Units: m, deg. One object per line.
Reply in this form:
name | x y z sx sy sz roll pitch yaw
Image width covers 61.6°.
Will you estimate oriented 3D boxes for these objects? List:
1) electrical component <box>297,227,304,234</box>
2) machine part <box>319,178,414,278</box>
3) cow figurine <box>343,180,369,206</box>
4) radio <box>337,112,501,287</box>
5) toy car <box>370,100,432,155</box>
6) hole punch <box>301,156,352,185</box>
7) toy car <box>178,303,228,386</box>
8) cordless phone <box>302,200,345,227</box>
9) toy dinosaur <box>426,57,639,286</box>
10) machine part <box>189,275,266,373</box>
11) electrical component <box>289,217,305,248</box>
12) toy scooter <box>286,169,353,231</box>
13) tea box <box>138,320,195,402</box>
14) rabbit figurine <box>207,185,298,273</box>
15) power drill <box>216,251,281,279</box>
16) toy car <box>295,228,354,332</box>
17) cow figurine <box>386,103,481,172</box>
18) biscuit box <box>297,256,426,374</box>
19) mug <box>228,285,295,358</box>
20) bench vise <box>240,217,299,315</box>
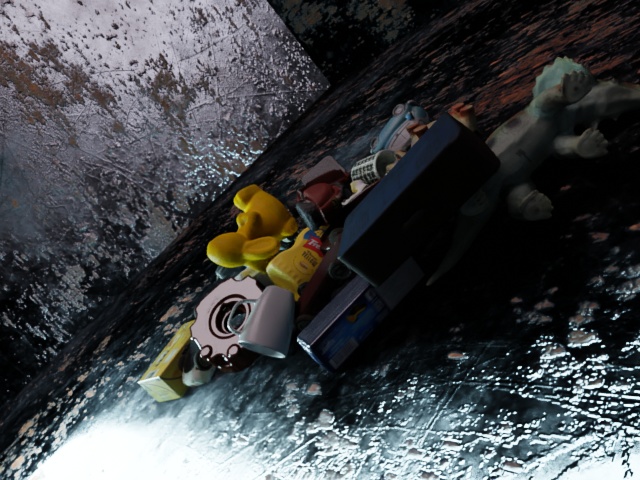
electrical component | -0.002 -0.003 1.090 0.063 0.094 0.021 -49 25 -15
machine part | 0.107 -0.032 0.950 0.201 0.087 0.201 -51 20 -27
cow figurine | 0.057 -0.049 1.135 0.167 0.068 0.098 -43 24 -2
radio | 0.123 -0.057 0.718 0.229 0.073 0.131 -47 13 24
toy car | 0.198 -0.230 1.228 0.161 0.109 0.103 -48 34 6
hole punch | 0.029 -0.141 1.416 0.142 0.092 0.116 -37 46 1
toy car | -0.228 0.193 1.077 0.073 0.056 0.202 -24 44 41
cordless phone | 0.029 -0.083 1.281 0.146 0.088 0.184 -34 7 11
toy dinosaur | 0.274 -0.110 0.754 0.405 0.131 0.192 -42 4 10
machine part | -0.155 0.149 0.985 0.179 0.056 0.179 -14 51 18
electrical component | -0.061 -0.016 1.329 0.075 0.047 0.119 -41 17 -5
toy scooter | 0.012 -0.083 1.012 0.135 0.075 0.184 -31 17 -7
tea box | -0.287 0.247 1.123 0.098 0.068 0.170 -23 23 43
rabbit figurine | -0.136 0.001 1.063 0.173 0.162 0.121 -36 -30 -28
power drill | -0.166 0.015 1.445 0.232 0.086 0.207 -48 11 -30
toy car | 0.011 0.067 0.868 0.089 0.053 0.202 -85 21 -51
cow figurine | 0.216 -0.165 1.026 0.195 0.127 0.085 -27 17 -3
biscuit box | 0.059 0.096 0.777 0.202 0.059 0.063 -44 18 -12
mug | -0.092 0.129 0.892 0.080 0.110 0.107 107 -178 -67
bench vise | -0.131 0.054 1.206 0.224 0.128 0.240 -3 60 49
